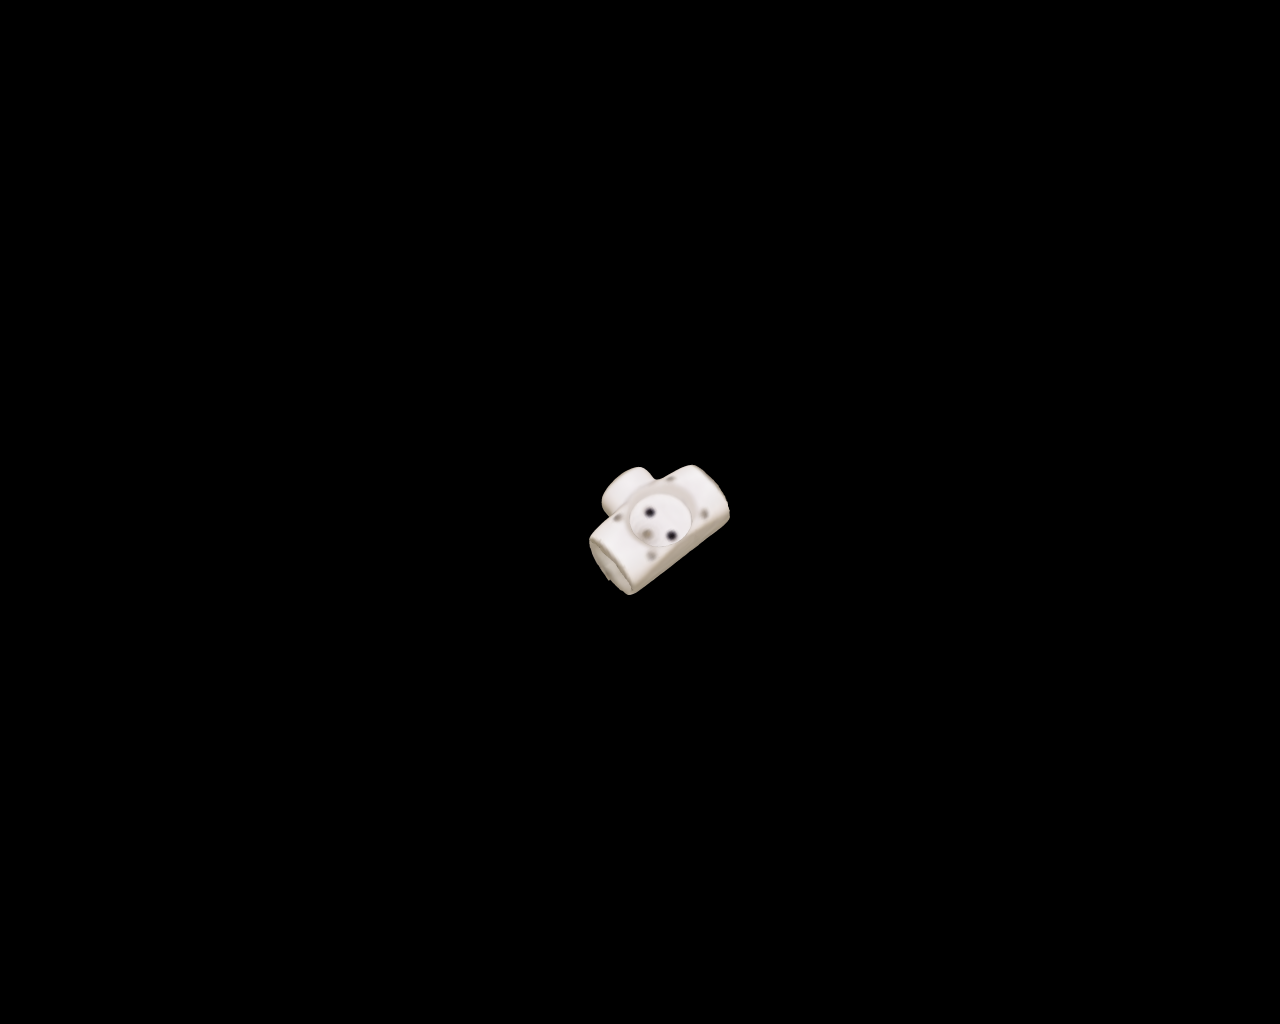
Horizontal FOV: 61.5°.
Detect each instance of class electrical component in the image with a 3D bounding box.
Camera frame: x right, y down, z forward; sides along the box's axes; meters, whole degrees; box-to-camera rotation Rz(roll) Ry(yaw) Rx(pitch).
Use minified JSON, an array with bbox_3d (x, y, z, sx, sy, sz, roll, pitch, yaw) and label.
[{"bbox_3d":[0.001,-0.003,0.650,0.077,0.079,0.044,-37,-19,-15],"label":"electrical component"}]
